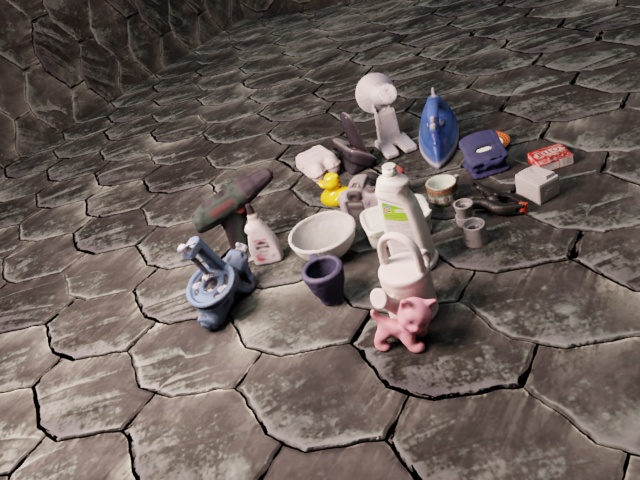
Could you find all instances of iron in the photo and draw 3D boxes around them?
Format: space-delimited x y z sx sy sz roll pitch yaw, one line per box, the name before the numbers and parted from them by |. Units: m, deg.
iron | 0.330 -0.325 1.630 0.118 0.142 0.258 -8 35 17

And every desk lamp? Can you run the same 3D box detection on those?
desk lamp | 0.197 -0.382 1.712 0.118 0.214 0.202 -22 34 -4

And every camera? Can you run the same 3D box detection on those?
camera | 0.131 -0.127 1.482 0.142 0.101 0.137 -1 38 26

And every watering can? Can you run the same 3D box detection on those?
watering can | 0.161 0.072 1.098 0.100 0.194 0.173 -4 37 22

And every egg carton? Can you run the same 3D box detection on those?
egg carton | -0.008 -0.229 1.724 0.107 0.069 0.150 -29 35 -14

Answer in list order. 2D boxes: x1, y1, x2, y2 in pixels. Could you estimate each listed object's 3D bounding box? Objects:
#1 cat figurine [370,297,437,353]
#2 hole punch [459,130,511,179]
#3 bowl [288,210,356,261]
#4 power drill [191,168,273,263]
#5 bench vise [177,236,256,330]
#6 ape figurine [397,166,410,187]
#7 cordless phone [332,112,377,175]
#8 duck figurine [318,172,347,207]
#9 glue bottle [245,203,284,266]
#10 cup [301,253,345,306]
cat figurine | 0.155 0.147 1.063 0.127 0.118 0.067 -3 37 22
hole punch | 0.426 -0.224 1.483 0.108 0.091 0.101 -19 34 1
bowl | 0.013 0.005 1.375 0.167 0.075 0.167 -13 34 9
power drill | -0.195 -0.051 1.436 0.230 0.209 0.075 -25 34 -9
bench vise | -0.243 0.062 1.288 0.121 0.220 0.207 -9 35 15
ape figurine | 0.204 -0.150 1.486 0.075 0.092 0.078 7 41 33
cordless phone | 0.086 -0.300 1.675 0.094 0.185 0.147 -30 35 -15
duck figurine | 0.043 -0.144 1.563 0.104 0.086 0.077 -1 38 26
glue bottle | -0.148 -0.016 1.396 0.078 0.173 0.037 -14 34 8
cup | 0.010 0.087 1.240 0.092 0.095 0.117 -25 34 -9
